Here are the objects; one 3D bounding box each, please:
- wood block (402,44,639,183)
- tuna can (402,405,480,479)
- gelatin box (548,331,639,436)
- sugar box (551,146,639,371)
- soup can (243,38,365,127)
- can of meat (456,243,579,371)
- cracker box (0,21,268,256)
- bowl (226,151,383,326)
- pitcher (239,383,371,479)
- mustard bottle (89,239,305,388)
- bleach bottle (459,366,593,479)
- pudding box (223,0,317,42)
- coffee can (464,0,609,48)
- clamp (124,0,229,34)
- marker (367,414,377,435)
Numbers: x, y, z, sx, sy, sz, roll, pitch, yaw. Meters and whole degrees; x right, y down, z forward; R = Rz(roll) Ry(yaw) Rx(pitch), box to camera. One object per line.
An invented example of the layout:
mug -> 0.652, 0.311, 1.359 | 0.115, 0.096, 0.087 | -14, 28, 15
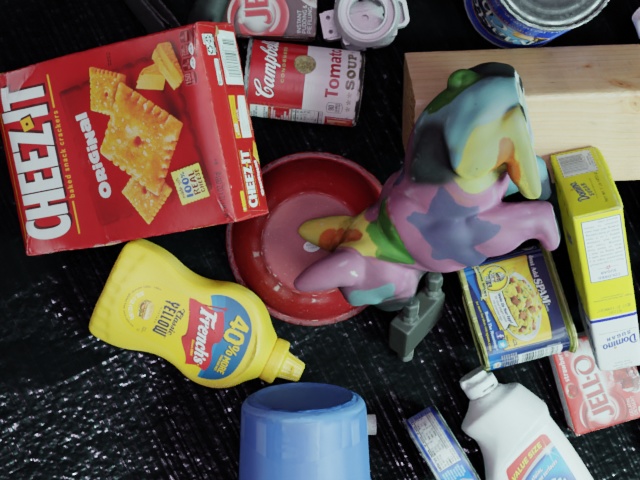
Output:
wood block -> 0.178, -0.108, 0.918 | 0.206, 0.090, 0.091 | -3, 127, 0
tuna can -> 0.110, 0.191, 0.955 | 0.034, 0.086, 0.086 | -31, 94, 0
gelatin box -> 0.255, 0.127, 0.979 | 0.073, 0.030, 0.089 | -16, 94, 1
sugar box -> 0.234, 0.018, 0.901 | 0.048, 0.093, 0.176 | -11, 126, 8
soup can -> -0.015, -0.138, 0.940 | 0.102, 0.068, 0.068 | 6, 94, -2
can of meat -> 0.173, 0.060, 0.950 | 0.084, 0.057, 0.102 | -15, 71, 3
cracker box -> -0.164, -0.082, 0.904 | 0.214, 0.072, 0.164 | -9, 94, 23
bowl -> -0.006, 0.001, 0.956 | 0.162, 0.055, 0.162 | 0, 94, 0
pitcher -> -0.002, 0.254, 0.927 | 0.149, 0.145, 0.243 | -5, 99, -32
mustard bottle -> -0.103, 0.079, 0.959 | 0.191, 0.058, 0.096 | 25, 99, -3
bleach bottle -> 0.197, 0.232, 0.972 | 0.102, 0.068, 0.251 | -32, 91, 2
pudding box -> -0.046, -0.235, 0.946 | 0.090, 0.039, 0.113 | 2, 94, 1
coffee can -> 0.182, -0.219, 0.899 | 0.103, 0.140, 0.103 | 0, 94, -1
clamp -> -0.125, -0.178, 0.934 | 0.165, 0.036, 0.210 | 8, 112, 28
marker -> -0.009, 0.173, 0.986 | 0.121, 0.020, 0.020 | -2, 94, 0
